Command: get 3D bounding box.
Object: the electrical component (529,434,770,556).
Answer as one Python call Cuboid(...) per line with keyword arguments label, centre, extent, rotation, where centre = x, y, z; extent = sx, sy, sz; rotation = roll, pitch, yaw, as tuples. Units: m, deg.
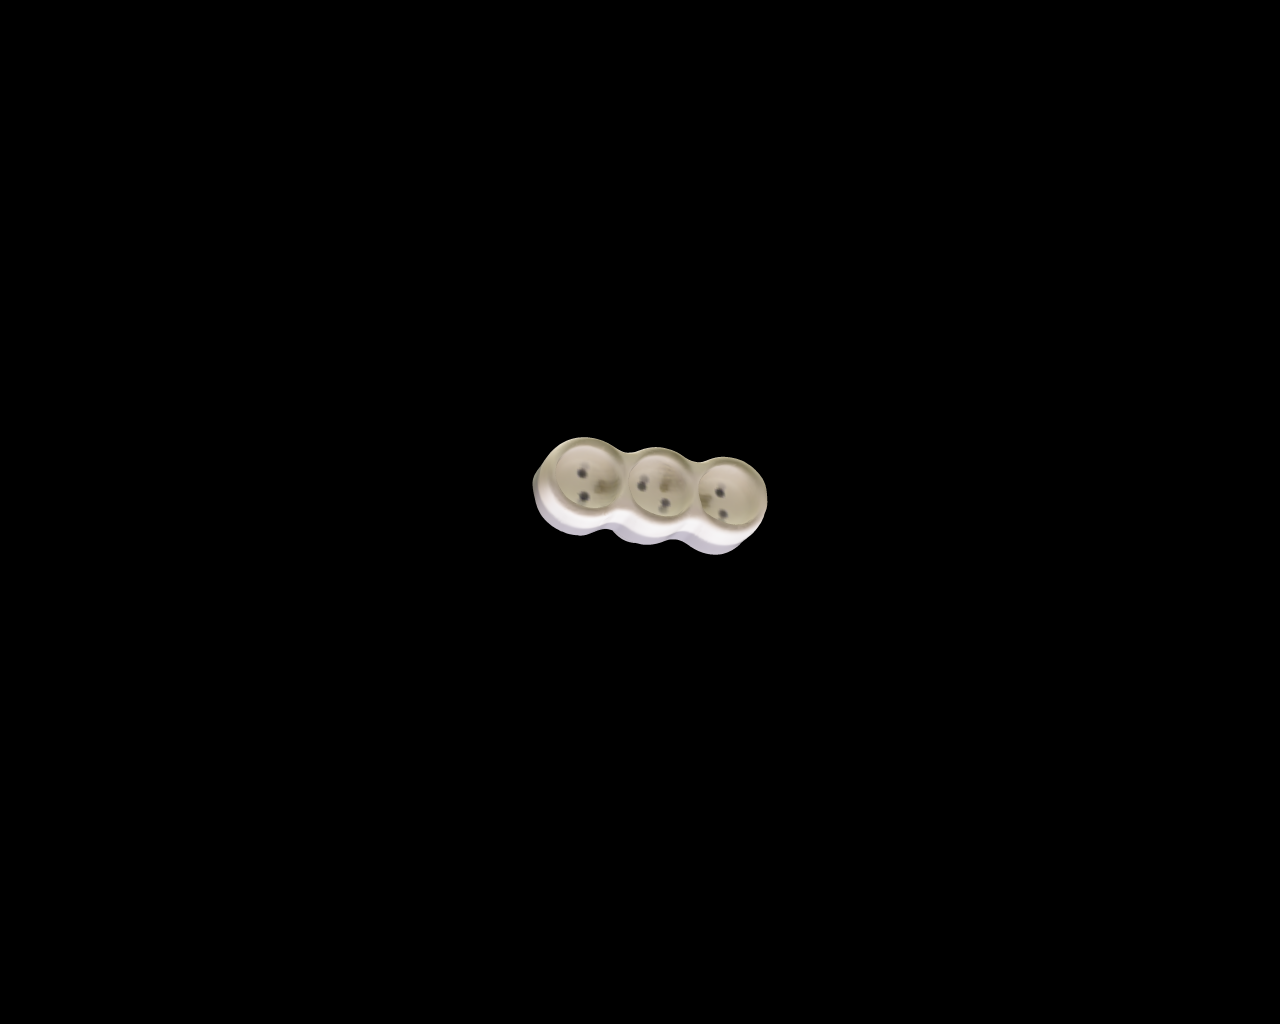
Cuboid(label="electrical component", centre=(0.001, -0.003, 0.650), extent=(0.138, 0.052, 0.073), rotation=(8, -23, -18))
